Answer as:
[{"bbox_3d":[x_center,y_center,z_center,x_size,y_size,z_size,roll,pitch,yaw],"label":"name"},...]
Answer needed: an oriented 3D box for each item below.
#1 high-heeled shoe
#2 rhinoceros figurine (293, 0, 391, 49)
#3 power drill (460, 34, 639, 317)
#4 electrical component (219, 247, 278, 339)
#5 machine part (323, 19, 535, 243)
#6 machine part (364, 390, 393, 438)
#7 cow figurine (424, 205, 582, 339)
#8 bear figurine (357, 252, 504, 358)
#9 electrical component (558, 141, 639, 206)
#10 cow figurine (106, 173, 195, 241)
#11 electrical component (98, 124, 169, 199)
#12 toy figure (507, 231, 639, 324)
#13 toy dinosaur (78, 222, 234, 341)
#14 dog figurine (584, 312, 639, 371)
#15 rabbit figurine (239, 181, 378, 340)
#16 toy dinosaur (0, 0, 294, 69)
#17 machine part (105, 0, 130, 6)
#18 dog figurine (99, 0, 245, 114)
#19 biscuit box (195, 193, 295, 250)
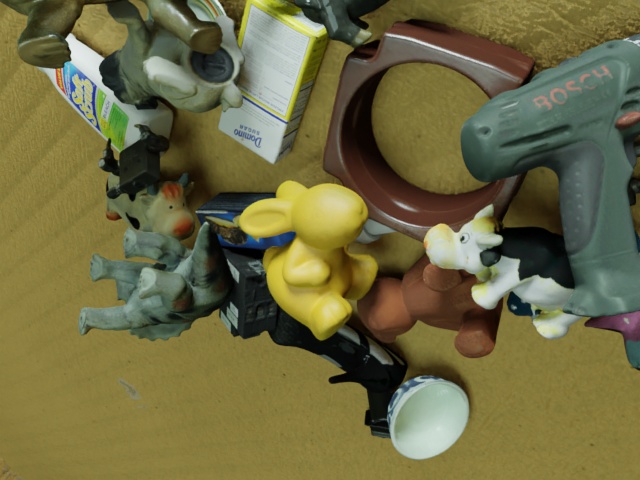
[{"bbox_3d":[0.016,0.132,0.801,0.249,0.145,0.086,46,125,38],"label":"high-heeled shoe"},{"bbox_3d":[0.061,-0.262,0.479,0.190,0.073,0.112,-38,110,22],"label":"rhinoceros figurine"},{"bbox_3d":[0.241,-0.053,0.420,0.232,0.086,0.207,-16,93,-1],"label":"power drill"},{"bbox_3d":[-0.111,0.076,0.789,0.115,0.058,0.134,43,134,47],"label":"electrical component"},{"bbox_3d":[0.115,-0.106,0.554,0.202,0.087,0.200,24,129,15],"label":"machine part"},{"bbox_3d":[0.099,0.257,0.828,0.084,0.039,0.138,7,123,33],"label":"machine part"},{"bbox_3d":[0.185,0.018,0.501,0.167,0.068,0.098,26,128,-13],"label":"cow figurine"},{"bbox_3d":[0.112,0.078,0.648,0.196,0.132,0.120,-19,97,33],"label":"bear figurine"},{"bbox_3d":[0.277,-0.060,0.524,0.094,0.021,0.063,-18,108,39],"label":"electrical component"},{"bbox_3d":[-0.247,-0.055,0.790,0.195,0.085,0.127,34,131,37],"label":"cow figurine"},{"bbox_3d":[-0.247,-0.106,0.707,0.102,0.078,0.045,-18,148,26],"label":"electrical component"},{"bbox_3d":[0.263,0.037,0.571,0.058,0.064,0.154,12,142,-23],"label":"toy figure"},{"bbox_3d":[-0.197,0.063,0.741,0.405,0.192,0.131,-16,72,43],"label":"toy dinosaur"},{"bbox_3d":[0.346,0.035,0.487,0.219,0.108,0.191,135,132,-62],"label":"dog figurine"},{"bbox_3d":[-0.001,-0.002,0.600,0.162,0.122,0.173,41,144,17],"label":"rabbit figurine"},{"bbox_3d":[-0.248,-0.252,0.485,0.105,0.471,0.199,110,148,-47],"label":"toy dinosaur"},{"bbox_3d":[-0.198,-0.353,0.595,0.243,0.079,0.079,-31,100,42],"label":"machine part"},{"bbox_3d":[-0.178,-0.190,0.646,0.172,0.121,0.190,58,151,2],"label":"dog figurine"},{"bbox_3d":[-0.070,-0.025,0.734,0.203,0.063,0.059,3,121,30],"label":"biscuit box"}]
